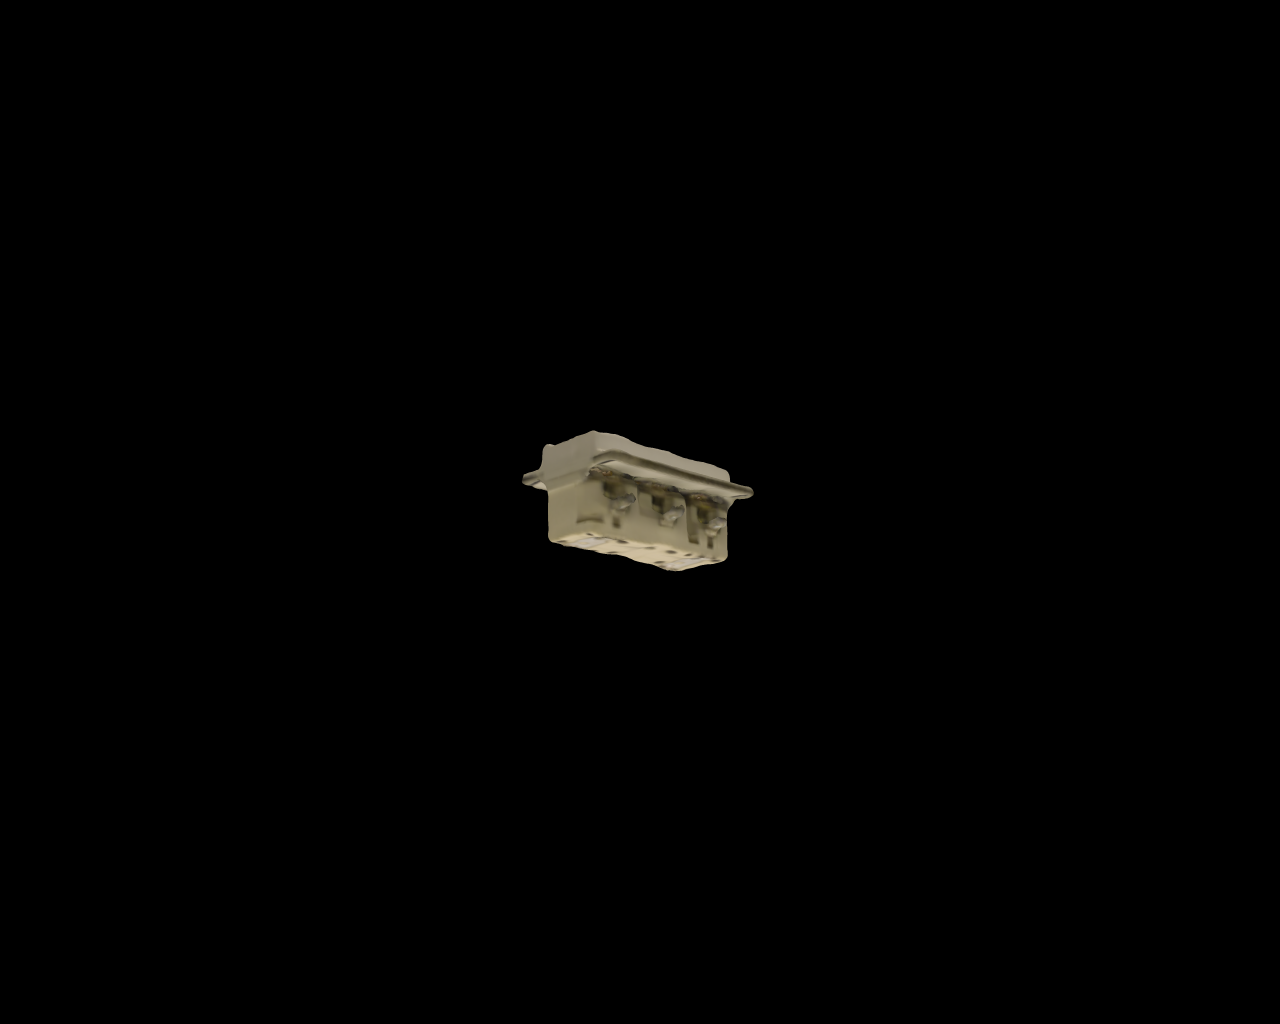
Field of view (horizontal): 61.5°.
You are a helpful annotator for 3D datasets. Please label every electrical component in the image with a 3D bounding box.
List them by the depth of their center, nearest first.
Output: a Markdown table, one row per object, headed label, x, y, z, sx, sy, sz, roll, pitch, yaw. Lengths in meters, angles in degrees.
| label | x | y | z | sx | sy | sz | roll | pitch | yaw |
| --- | --- | --- | --- | --- | --- | --- | --- | --- | --- |
| electrical component | 0.001 | -0.003 | 0.650 | 0.078 | 0.063 | 0.121 | -14 | -20 | 42 |
